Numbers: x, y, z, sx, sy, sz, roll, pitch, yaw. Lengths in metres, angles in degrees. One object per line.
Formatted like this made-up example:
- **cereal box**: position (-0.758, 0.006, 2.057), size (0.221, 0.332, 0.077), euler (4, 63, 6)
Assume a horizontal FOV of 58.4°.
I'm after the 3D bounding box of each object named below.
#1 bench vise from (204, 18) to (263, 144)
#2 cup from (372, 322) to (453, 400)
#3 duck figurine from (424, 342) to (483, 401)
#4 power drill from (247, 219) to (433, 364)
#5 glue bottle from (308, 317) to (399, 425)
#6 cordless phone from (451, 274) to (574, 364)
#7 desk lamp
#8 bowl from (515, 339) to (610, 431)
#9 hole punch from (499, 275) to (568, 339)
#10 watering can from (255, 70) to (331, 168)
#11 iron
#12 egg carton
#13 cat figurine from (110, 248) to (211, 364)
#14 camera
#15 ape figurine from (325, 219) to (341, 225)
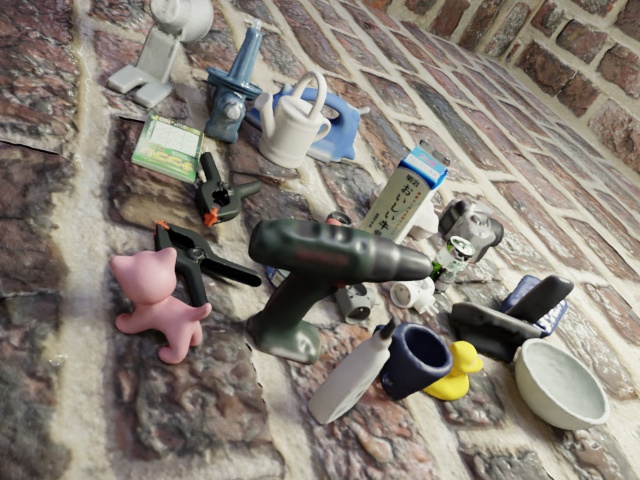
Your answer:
- **bench vise**: position (-0.151, -0.311, 1.130), size (0.122, 0.219, 0.207), euler (6, 39, -35)
- **cup**: position (0.112, 0.171, 0.799), size (0.118, 0.095, 0.092), euler (27, 31, -6)
- **duck figurine**: position (0.194, 0.186, 0.857), size (0.105, 0.086, 0.077), euler (20, 33, -18)
- **power drill**: position (0.002, 0.064, 0.746), size (0.230, 0.208, 0.075), euler (19, 33, -19)
- **glue bottle**: position (0.051, 0.153, 0.696), size (0.037, 0.173, 0.078), euler (46, 34, 23)
- **cordless phone**: position (0.329, 0.111, 0.983), size (0.148, 0.185, 0.094), euler (20, 33, -18)
- **desk lamp**: position (-0.304, -0.396, 1.124), size (0.118, 0.213, 0.203), euler (26, 32, -8)
- **bowl**: position (0.383, 0.249, 0.942), size (0.168, 0.074, 0.167), euler (22, 32, -15)
- **hole punch**: position (0.413, 0.137, 1.110), size (0.108, 0.091, 0.101), euler (38, 32, 11)
- **watering can**: position (-0.049, -0.249, 1.155), size (0.100, 0.194, 0.173), euler (45, 34, 21)
- **iron**: position (-0.022, -0.278, 1.269), size (0.259, 0.141, 0.118), euler (20, 33, -19)
- **egg carton**: position (0.176, -0.062, 1.205), size (0.151, 0.069, 0.107), euler (20, 33, -18)
- **cat figurine**: position (-0.186, 0.065, 0.671), size (0.128, 0.117, 0.067), euler (32, 31, 1)
- **camera**: position (0.353, -0.024, 1.275), size (0.137, 0.100, 0.143), euler (15, 35, -25)
- **ape figurine**: position (0.009, 0.003, 0.948), size (0.078, 0.092, 0.076), euler (25, 32, -10)
